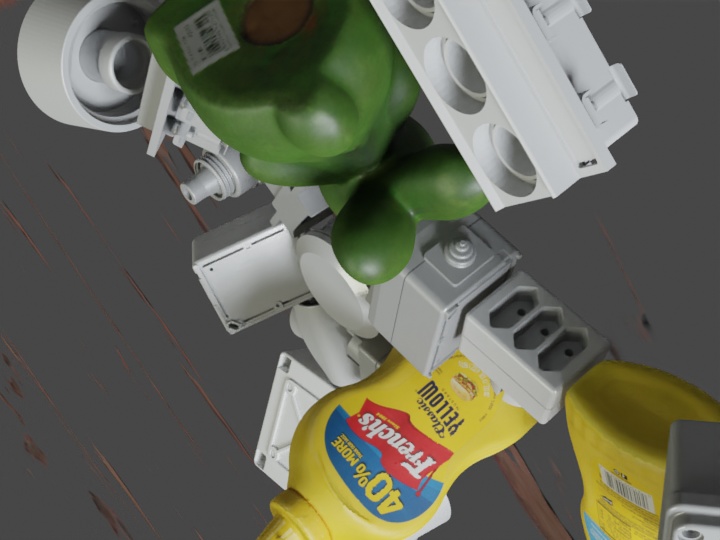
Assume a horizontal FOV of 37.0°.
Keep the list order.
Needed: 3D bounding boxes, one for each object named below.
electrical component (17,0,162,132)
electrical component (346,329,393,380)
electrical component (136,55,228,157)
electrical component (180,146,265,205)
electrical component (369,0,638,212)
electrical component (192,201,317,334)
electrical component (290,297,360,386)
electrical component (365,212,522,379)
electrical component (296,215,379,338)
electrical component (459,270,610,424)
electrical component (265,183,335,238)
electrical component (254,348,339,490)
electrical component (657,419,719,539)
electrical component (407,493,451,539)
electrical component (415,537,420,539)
[{"bbox_3d":[-0.174,-0.148,0.749,0.060,0.108,0.108,22,142,39],"label":"electrical component"},{"bbox_3d":[0.016,0.058,0.747,0.076,0.047,0.083,41,157,25],"label":"electrical component"},{"bbox_3d":[-0.099,-0.123,0.686,0.063,0.078,0.121,25,157,-8],"label":"electrical component"},{"bbox_3d":[-0.099,-0.070,0.767,0.048,0.062,0.048,40,153,26],"label":"electrical component"},{"bbox_3d":[0.059,-0.095,0.451,0.121,0.063,0.079,58,156,-11],"label":"electrical component"},{"bbox_3d":[-0.066,-0.009,0.771,0.061,0.096,0.061,-111,-4,-66],"label":"electrical component"},{"bbox_3d":[-0.027,0.040,0.810,0.079,0.043,0.077,21,141,50],"label":"electrical component"},{"bbox_3d":[0.044,0.004,0.613,0.061,0.062,0.096,44,154,20],"label":"electrical component"},{"bbox_3d":[0.000,0.000,0.699,0.080,0.051,0.080,40,153,26],"label":"electrical component"},{"bbox_3d":[0.094,0.052,0.607,0.066,0.047,0.076,42,154,23],"label":"electrical component"},{"bbox_3d":[-0.039,-0.062,0.697,0.063,0.042,0.081,54,156,2],"label":"electrical component"},{"bbox_3d":[-0.023,0.130,0.853,0.109,0.056,0.108,31,114,40],"label":"electrical component"},{"bbox_3d":[0.185,0.121,0.465,0.109,0.056,0.108,3,134,13],"label":"electrical component"},{"bbox_3d":[0.026,0.187,0.920,0.099,0.064,0.099,54,169,15],"label":"electrical component"},{"bbox_3d":[0.016,0.259,1.007,0.150,0.062,0.089,44,155,18],"label":"electrical component"}]
